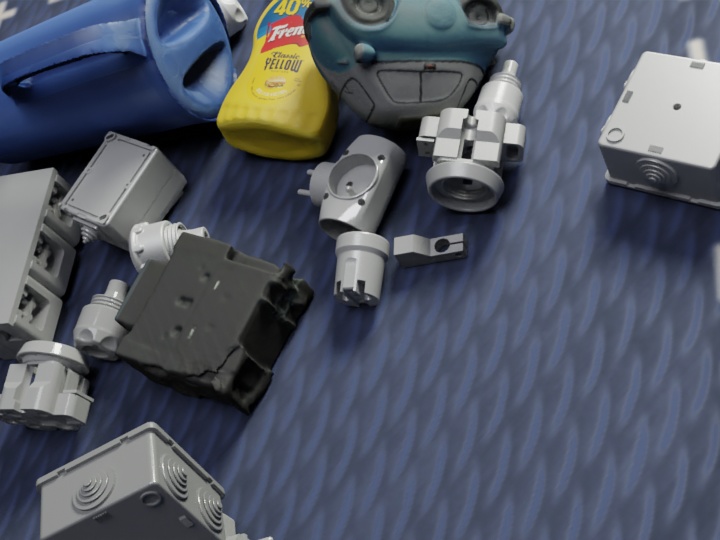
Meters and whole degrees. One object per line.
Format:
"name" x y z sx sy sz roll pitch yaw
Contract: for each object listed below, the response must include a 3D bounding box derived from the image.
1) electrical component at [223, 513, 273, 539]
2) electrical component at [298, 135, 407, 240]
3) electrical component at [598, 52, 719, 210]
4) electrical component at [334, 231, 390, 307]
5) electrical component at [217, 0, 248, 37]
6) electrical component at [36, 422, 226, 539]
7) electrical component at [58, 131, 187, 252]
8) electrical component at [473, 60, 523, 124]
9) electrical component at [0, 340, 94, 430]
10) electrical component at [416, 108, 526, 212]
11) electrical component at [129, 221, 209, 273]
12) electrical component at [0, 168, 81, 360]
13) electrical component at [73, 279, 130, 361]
"electrical component" -0.091 0.198 0.715 0.076 0.047 0.083 -20 55 14
"electrical component" -0.013 -0.064 0.837 0.079 0.044 0.077 11 67 31
"electrical component" 0.222 -0.099 0.742 0.100 0.048 0.099 18 71 33
"electrical component" 0.000 0.000 0.796 0.040 0.040 0.046 -3 66 24
"electrical component" -0.139 -0.230 0.999 0.062 0.043 0.043 -34 52 5
"electrical component" -0.141 0.153 0.673 0.100 0.099 0.048 -28 40 8
"electrical component" -0.202 -0.058 0.914 0.062 0.061 0.096 21 72 33
"electrical component" 0.109 -0.134 0.827 0.035 0.035 0.061 5 61 28
"electrical component" -0.247 0.091 0.849 0.078 0.058 0.057 -4 63 24
"electrical component" 0.080 -0.079 0.792 0.078 0.058 0.057 7 65 11
"electrical component" -0.154 -0.020 0.880 0.062 0.048 0.048 -13 56 10
"electrical component" -0.299 -0.004 0.928 0.089 0.061 0.150 -6 59 23
"electrical component" -0.204 0.038 0.869 0.043 0.043 0.062 0 60 26
